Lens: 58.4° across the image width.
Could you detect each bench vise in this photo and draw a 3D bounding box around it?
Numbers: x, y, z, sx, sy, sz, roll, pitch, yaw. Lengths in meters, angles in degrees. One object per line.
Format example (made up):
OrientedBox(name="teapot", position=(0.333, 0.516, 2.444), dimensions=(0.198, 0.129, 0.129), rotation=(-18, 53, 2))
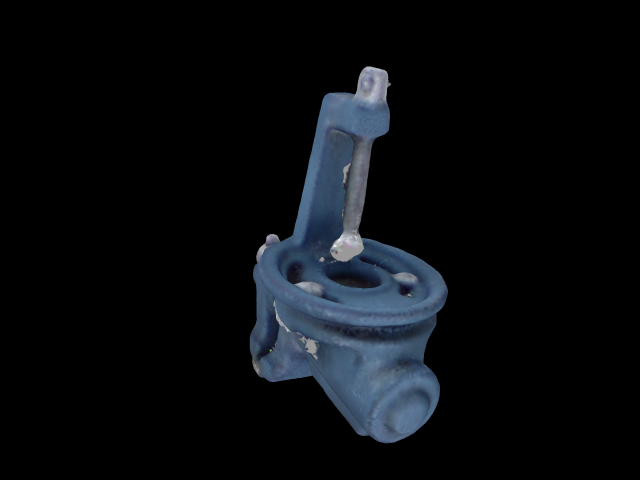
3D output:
OrientedBox(name="bench vise", position=(-0.005, 0.002, 0.392), dimensions=(0.206, 0.220, 0.122), rotation=(7, 10, 44))
